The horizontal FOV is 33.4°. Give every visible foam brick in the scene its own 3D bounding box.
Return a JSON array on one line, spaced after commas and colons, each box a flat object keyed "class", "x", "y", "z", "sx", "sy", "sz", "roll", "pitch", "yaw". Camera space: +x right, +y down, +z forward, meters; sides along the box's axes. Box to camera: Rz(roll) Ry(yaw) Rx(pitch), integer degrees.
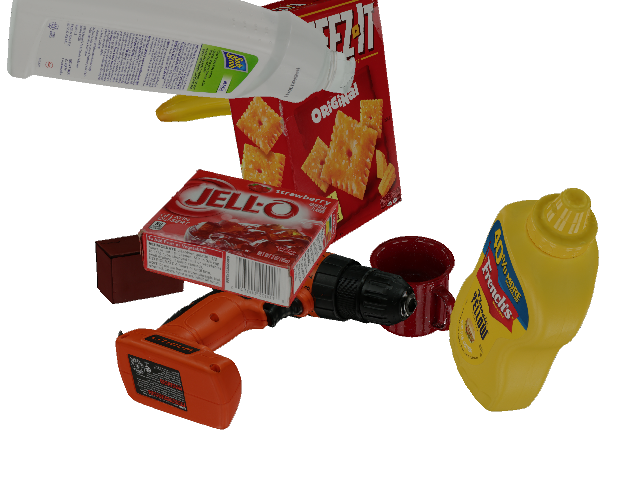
[{"class": "foam brick", "x": -0.182, "y": 0.026, "z": 1.076, "sx": 0.078, "sy": 0.051, "sz": 0.053, "roll": -9, "pitch": 21, "yaw": -27}]

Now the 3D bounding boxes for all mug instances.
[{"class": "mug", "x": 0.110, "y": 0.059, "z": 1.188, "sx": 0.093, "sy": 0.081, "sz": 0.117, "roll": -26, "pitch": 41, "yaw": -30}]

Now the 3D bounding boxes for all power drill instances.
[{"class": "power drill", "x": -0.044, "y": 0.063, "z": 0.797, "sx": 0.185, "sy": 0.057, "sz": 0.187, "roll": 10, "pitch": 31, "yaw": 33}]

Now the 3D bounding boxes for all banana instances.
[{"class": "banana", "x": -0.084, "y": -0.149, "z": 1.184, "sx": 0.198, "sy": 0.037, "sz": 0.069, "roll": 9, "pitch": 44, "yaw": 18}]

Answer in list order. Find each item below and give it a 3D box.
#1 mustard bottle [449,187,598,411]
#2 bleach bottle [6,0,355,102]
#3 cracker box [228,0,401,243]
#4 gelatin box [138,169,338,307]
[{"class": "mustard bottle", "x": 0.136, "y": 0.030, "z": 0.697, "sx": 0.058, "sy": 0.096, "sz": 0.192, "roll": -2, "pitch": -34, "yaw": -12}, {"class": "bleach bottle", "x": -0.100, "y": -0.144, "z": 0.795, "sx": 0.250, "sy": 0.068, "sz": 0.103, "roll": 10, "pitch": -27, "yaw": -14}, {"class": "cracker box", "x": -0.002, "y": -0.111, "z": 0.974, "sx": 0.072, "sy": 0.214, "sz": 0.163, "roll": 7, "pitch": 24, "yaw": 36}, {"class": "gelatin box", "x": -0.044, "y": -0.004, "z": 0.586, "sx": 0.089, "sy": 0.030, "sz": 0.073, "roll": 14, "pitch": 35, "yaw": 16}]
